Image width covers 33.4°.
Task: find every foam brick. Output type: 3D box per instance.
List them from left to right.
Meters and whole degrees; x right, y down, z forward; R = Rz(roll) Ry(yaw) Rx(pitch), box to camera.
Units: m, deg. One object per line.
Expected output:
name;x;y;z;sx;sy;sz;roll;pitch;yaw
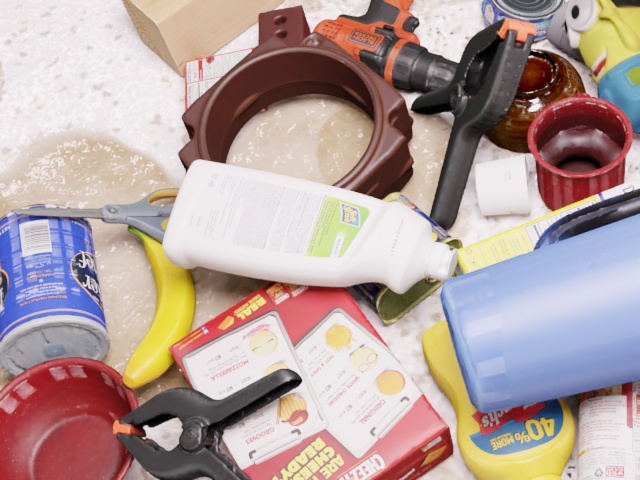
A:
foam brick;-0.038;-0.209;1.175;0.053;0.051;0.078;-9;56;9

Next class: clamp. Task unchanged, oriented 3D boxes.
clamp;-0.093;0.171;0.873;0.172;0.039;0.120;-10;62;26
clamp;0.138;-0.134;1.007;0.036;0.210;0.164;7;46;-19

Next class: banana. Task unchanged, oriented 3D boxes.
banana;-0.152;0.064;1.019;0.069;0.037;0.198;5;44;-14

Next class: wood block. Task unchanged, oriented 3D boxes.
wood block;-0.116;-0.297;1.229;0.206;0.091;0.090;-39;56;-12

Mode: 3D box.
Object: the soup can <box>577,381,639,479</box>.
soup can;0.240;0.160;0.852;0.068;0.068;0.102;1;58;15

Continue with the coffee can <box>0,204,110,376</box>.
coffee can;-0.264;0.050;1.033;0.103;0.103;0.140;-19;55;2

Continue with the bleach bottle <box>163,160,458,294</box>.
bleach bottle;-0.006;0.001;0.932;0.251;0.068;0.102;14;79;20

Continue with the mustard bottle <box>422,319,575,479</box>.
mustard bottle;0.157;0.148;0.888;0.096;0.058;0.192;-16;55;-3

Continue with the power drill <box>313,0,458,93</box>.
power drill;0.106;-0.245;1.158;0.185;0.057;0.187;23;65;22

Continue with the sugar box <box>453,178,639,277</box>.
sugar box;0.205;0.004;0.945;0.176;0.093;0.048;-24;75;-2

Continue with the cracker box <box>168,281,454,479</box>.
cracker box;-0.011;0.139;0.930;0.164;0.072;0.214;-33;57;-6

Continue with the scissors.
scissors;-0.188;-0.014;1.042;0.201;0.016;0.096;-12;48;-37

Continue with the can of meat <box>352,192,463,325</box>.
can of meat;0.070;0.015;1.000;0.102;0.057;0.084;-38;54;-11

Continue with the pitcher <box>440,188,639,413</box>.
pitcher;0.219;0.044;0.827;0.243;0.149;0.145;-16;89;4

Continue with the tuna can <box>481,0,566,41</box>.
tuna can;0.217;-0.254;1.137;0.086;0.034;0.086;1;58;-2

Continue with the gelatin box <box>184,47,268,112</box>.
gelatin box;-0.105;-0.170;1.180;0.089;0.030;0.073;-11;57;7

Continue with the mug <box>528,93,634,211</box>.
mug;0.244;-0.083;1.002;0.093;0.081;0.117;-1;58;14

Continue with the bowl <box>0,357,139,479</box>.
bowl;-0.230;0.189;0.963;0.162;0.055;0.162;-7;56;10
